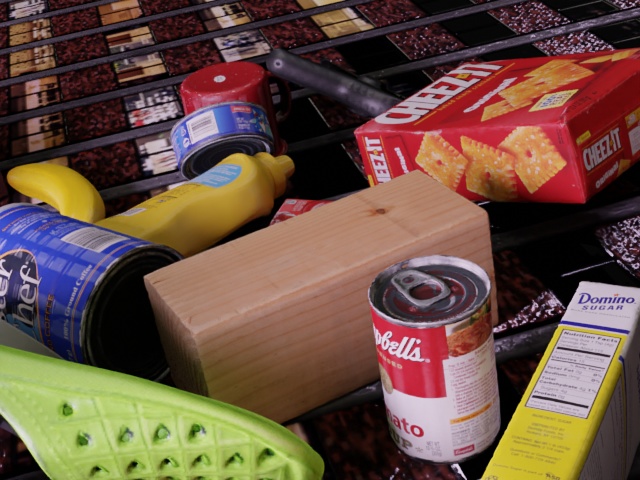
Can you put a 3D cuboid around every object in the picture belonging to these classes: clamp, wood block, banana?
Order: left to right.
[{"bbox_3d":[-0.229,-0.033,0.937,0.069,0.037,0.198,-17,30,-16],"label":"banana"},{"bbox_3d":[0.004,0.039,0.695,0.205,0.090,0.091,-22,31,-19],"label":"wood block"},{"bbox_3d":[0.042,-0.137,1.001,0.171,0.039,0.120,28,20,12],"label":"clamp"}]

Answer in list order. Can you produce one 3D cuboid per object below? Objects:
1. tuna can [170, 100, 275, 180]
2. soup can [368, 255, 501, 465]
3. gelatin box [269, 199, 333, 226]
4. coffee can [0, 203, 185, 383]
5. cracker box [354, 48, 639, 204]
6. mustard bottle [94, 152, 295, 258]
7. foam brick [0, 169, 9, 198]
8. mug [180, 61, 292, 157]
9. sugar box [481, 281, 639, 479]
[{"bbox_3d":[-0.082,-0.082,0.906,0.086,0.086,0.034,-14,69,-7],"label":"tuna can"},{"bbox_3d":[0.067,0.069,0.611,0.068,0.102,0.068,-7,30,4],"label":"soup can"},{"bbox_3d":[-0.005,0.001,0.820,0.073,0.030,0.089,4,33,22],"label":"gelatin box"},{"bbox_3d":[-0.169,0.038,0.735,0.141,0.103,0.102,15,38,36],"label":"coffee can"},{"bbox_3d":[0.159,-0.094,0.851,0.163,0.072,0.214,-33,24,-35],"label":"cracker box"},{"bbox_3d":[-0.095,-0.024,0.857,0.191,0.058,0.096,-31,16,-33],"label":"mustard bottle"},{"bbox_3d":[-0.334,-0.070,0.994,0.052,0.078,0.051,-30,36,-28],"label":"foam brick"},{"bbox_3d":[-0.073,-0.119,0.993,0.117,0.081,0.093,-29,35,-30],"label":"mug"},{"bbox_3d":[0.128,0.106,0.539,0.048,0.093,0.176,6,33,25],"label":"sugar box"}]
